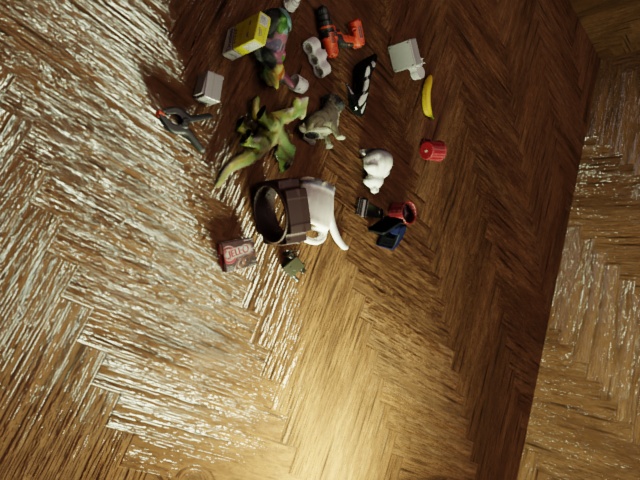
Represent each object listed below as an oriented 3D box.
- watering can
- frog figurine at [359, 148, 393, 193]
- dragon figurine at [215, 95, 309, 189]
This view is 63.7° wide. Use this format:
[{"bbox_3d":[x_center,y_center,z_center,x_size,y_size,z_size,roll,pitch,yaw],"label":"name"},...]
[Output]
[{"bbox_3d":[0.005,-0.089,1.766,0.345,0.104,0.226,20,75,-52],"label":"watering can"},{"bbox_3d":[0.216,-0.262,1.946,0.136,0.122,0.161,25,60,-59],"label":"frog figurine"},{"bbox_3d":[-0.160,-0.297,1.629,0.239,0.123,0.413,35,80,-43],"label":"dragon figurine"}]
